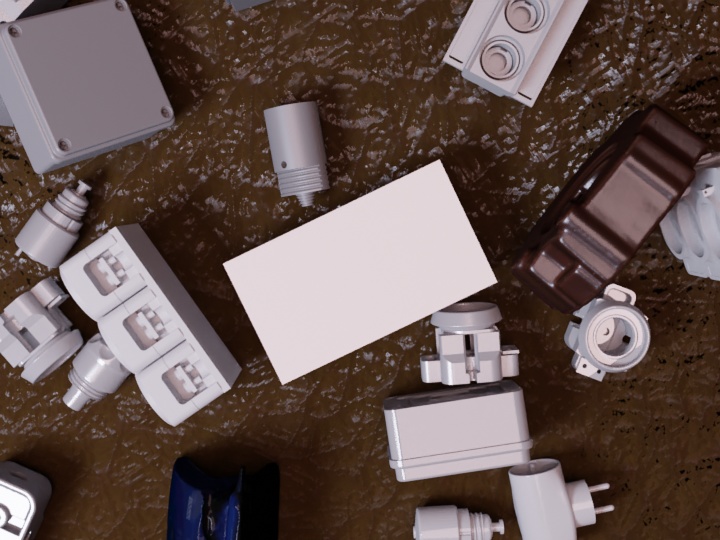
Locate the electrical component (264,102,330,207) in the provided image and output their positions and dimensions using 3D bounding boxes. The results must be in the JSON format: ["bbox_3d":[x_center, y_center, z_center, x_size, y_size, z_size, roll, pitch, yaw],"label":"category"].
[{"bbox_3d":[-0.049,-0.091,0.866,0.043,0.043,0.081,-10,94,0],"label":"electrical component"}]

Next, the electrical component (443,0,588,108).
[{"bbox_3d":[0.127,-0.200,0.850,0.079,0.063,0.121,27,93,-3],"label":"electrical component"}]

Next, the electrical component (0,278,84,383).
[{"bbox_3d":[-0.262,0.053,0.868,0.078,0.058,0.057,-41,91,2],"label":"electrical component"}]

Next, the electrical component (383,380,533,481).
[{"bbox_3d":[0.077,0.128,0.866,0.113,0.078,0.057,-9,91,0],"label":"electrical component"}]

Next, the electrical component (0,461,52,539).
[{"bbox_3d":[-0.295,0.208,0.877,0.054,0.059,0.095,25,94,-2],"label":"electrical component"}]

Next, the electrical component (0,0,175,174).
[{"bbox_3d":[-0.216,-0.143,0.830,0.109,0.056,0.108,-26,95,-35],"label":"electrical component"}]

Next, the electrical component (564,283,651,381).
[{"bbox_3d":[0.202,0.052,0.872,0.058,0.057,0.078,21,94,-2],"label":"electrical component"}]

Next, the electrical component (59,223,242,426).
[{"bbox_3d":[-0.166,0.043,0.851,0.062,0.089,0.150,-35,94,2],"label":"electrical component"}]

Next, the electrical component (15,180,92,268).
[{"bbox_3d":[-0.244,-0.038,0.869,0.040,0.040,0.078,36,93,-3],"label":"electrical component"}]

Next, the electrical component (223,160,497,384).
[{"bbox_3d":[0.000,0.000,0.864,0.186,0.060,0.105,-26,94,1],"label":"electrical component"}]

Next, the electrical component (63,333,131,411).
[{"bbox_3d":[-0.217,0.086,0.877,0.043,0.043,0.062,39,94,-3],"label":"electrical component"}]

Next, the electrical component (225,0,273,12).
[{"bbox_3d":[-0.085,-0.241,0.828,0.062,0.096,0.061,-17,95,1],"label":"electrical component"}]

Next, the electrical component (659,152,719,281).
[{"bbox_3d":[0.281,-0.041,0.820,0.062,0.150,0.089,-20,94,0],"label":"electrical component"}]

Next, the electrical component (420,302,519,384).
[{"bbox_3d":[0.088,0.058,0.872,0.078,0.058,0.057,-4,97,0],"label":"electrical component"}]

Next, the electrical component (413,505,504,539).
[{"bbox_3d":[0.080,0.215,0.891,0.078,0.040,0.040,-3,94,0],"label":"electrical component"}]

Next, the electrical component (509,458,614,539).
[{"bbox_3d":[0.170,0.195,0.889,0.079,0.044,0.077,-13,94,0],"label":"electrical component"}]
